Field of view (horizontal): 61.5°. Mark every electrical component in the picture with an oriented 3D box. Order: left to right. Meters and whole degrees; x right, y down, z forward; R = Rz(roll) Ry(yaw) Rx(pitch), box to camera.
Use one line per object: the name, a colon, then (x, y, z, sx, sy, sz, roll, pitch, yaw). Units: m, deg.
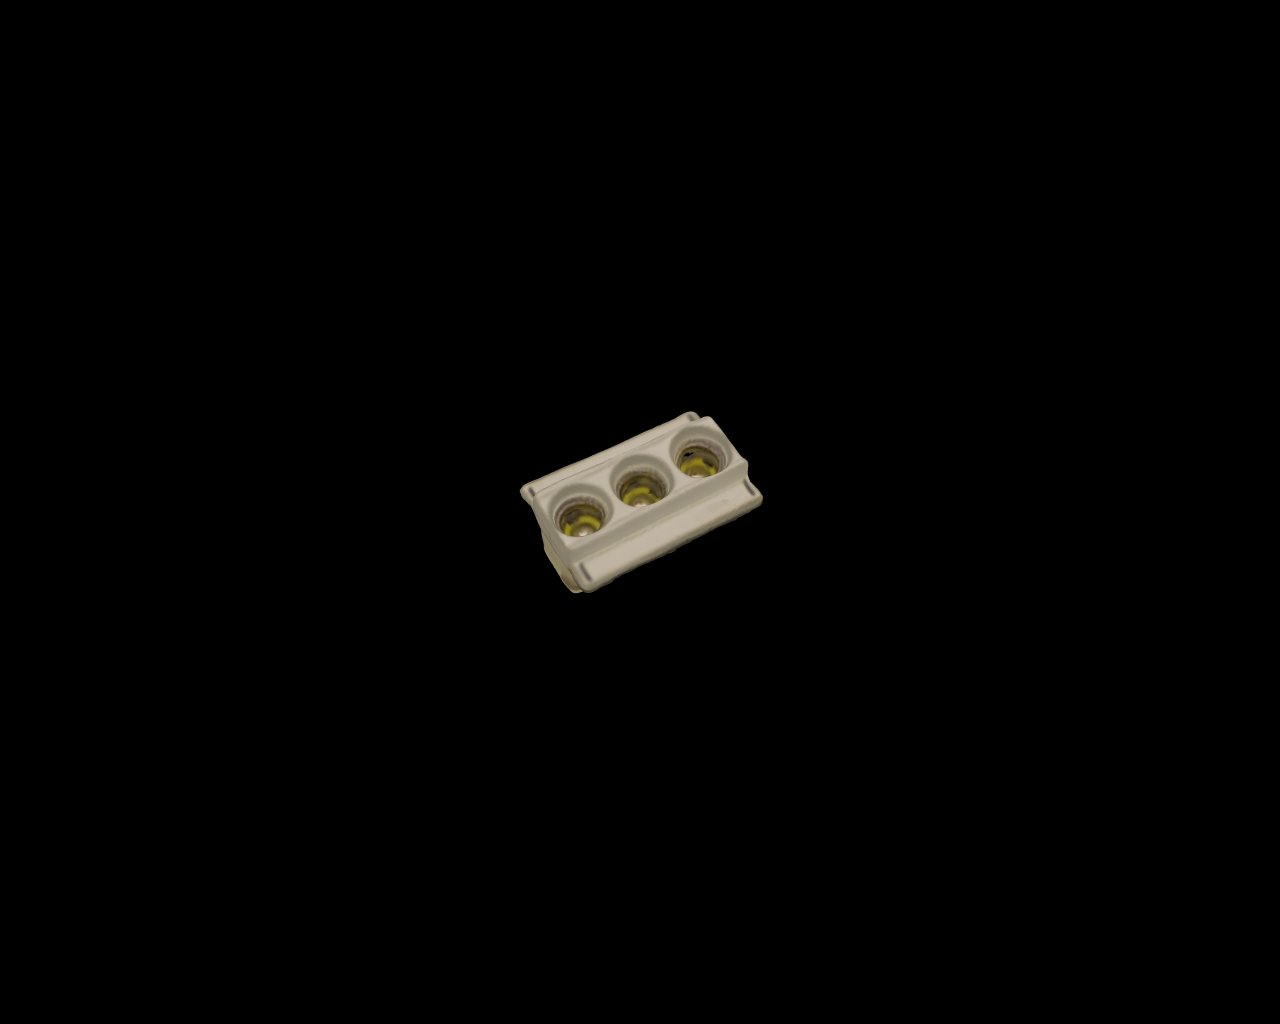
electrical component: (0.001, -0.003, 0.650, 0.121, 0.079, 0.063, -26, -30, -16)
